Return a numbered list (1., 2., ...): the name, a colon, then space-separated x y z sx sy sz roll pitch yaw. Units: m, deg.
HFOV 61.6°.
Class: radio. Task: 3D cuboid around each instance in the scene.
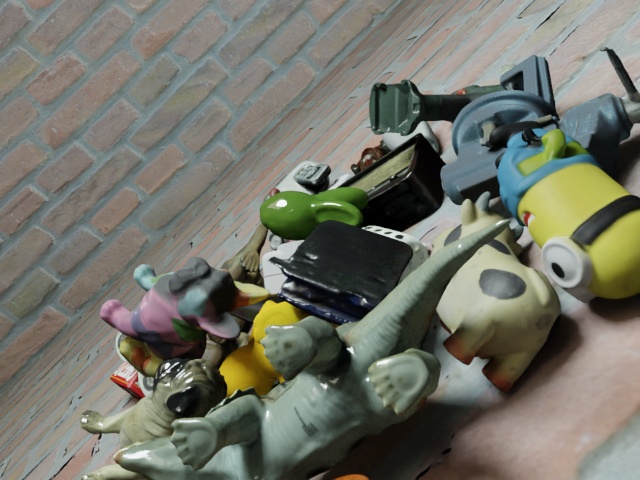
1. radio: 0.080 -0.056 0.830 0.229 0.073 0.131 -33 21 32

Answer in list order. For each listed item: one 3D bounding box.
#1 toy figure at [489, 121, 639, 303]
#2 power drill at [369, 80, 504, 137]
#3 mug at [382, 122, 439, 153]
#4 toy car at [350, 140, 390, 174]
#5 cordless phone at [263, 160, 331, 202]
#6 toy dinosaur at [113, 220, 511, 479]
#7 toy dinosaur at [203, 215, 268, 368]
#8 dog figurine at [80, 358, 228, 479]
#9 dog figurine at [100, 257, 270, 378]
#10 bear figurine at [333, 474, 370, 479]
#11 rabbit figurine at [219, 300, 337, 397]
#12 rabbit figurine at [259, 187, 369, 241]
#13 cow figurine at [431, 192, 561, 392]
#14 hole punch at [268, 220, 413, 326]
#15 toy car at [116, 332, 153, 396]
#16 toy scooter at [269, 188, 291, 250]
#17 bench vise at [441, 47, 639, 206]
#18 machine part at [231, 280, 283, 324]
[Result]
1. toy figure: 0.204 -0.032 0.441 0.089 0.082 0.180 -42 41 30
2. power drill: 0.178 -0.191 0.790 0.232 0.207 0.085 26 114 61
3. mug: 0.152 -0.177 0.905 0.081 0.109 0.107 -35 33 8
4. toy car: 0.100 -0.129 0.983 0.089 0.053 0.202 -35 19 16
5. cordless phone: -0.036 -0.096 1.099 0.146 0.088 0.184 -46 12 -6
6. toy dinosaur: 0.000 0.135 0.451 0.405 0.131 0.192 -37 -12 11
7. toy dinosaur: -0.151 0.092 0.945 0.199 0.105 0.471 -27 26 41
8. dog figurine: -0.158 0.219 0.627 0.190 0.172 0.121 -32 62 16
9. dog figurine: -0.160 0.105 0.684 0.219 0.191 0.108 -1 33 33
10. bear figurine: -0.023 0.243 0.337 0.196 0.131 0.120 -24 24 32
11. rabbit figurine: -0.058 0.133 0.646 0.173 0.122 0.162 -40 15 16
12. rabbit figurine: -0.002 -0.002 0.732 0.159 0.170 0.121 -36 20 25
13. cow figurine: 0.149 0.032 0.491 0.127 0.085 0.195 -47 16 9
14. hole punch: 0.025 0.051 0.552 0.116 0.142 0.092 -46 -27 -53
15. toy car: -0.281 0.212 0.905 0.202 0.073 0.056 32 91 43
16. toy scooter: -0.046 -0.017 0.915 0.075 0.135 0.184 -33 23 26
17. bench vise: 0.239 -0.139 0.601 0.223 0.129 0.241 -35 30 42
18. machine part: -0.078 0.107 0.775 0.139 0.039 0.084 19 63 25
